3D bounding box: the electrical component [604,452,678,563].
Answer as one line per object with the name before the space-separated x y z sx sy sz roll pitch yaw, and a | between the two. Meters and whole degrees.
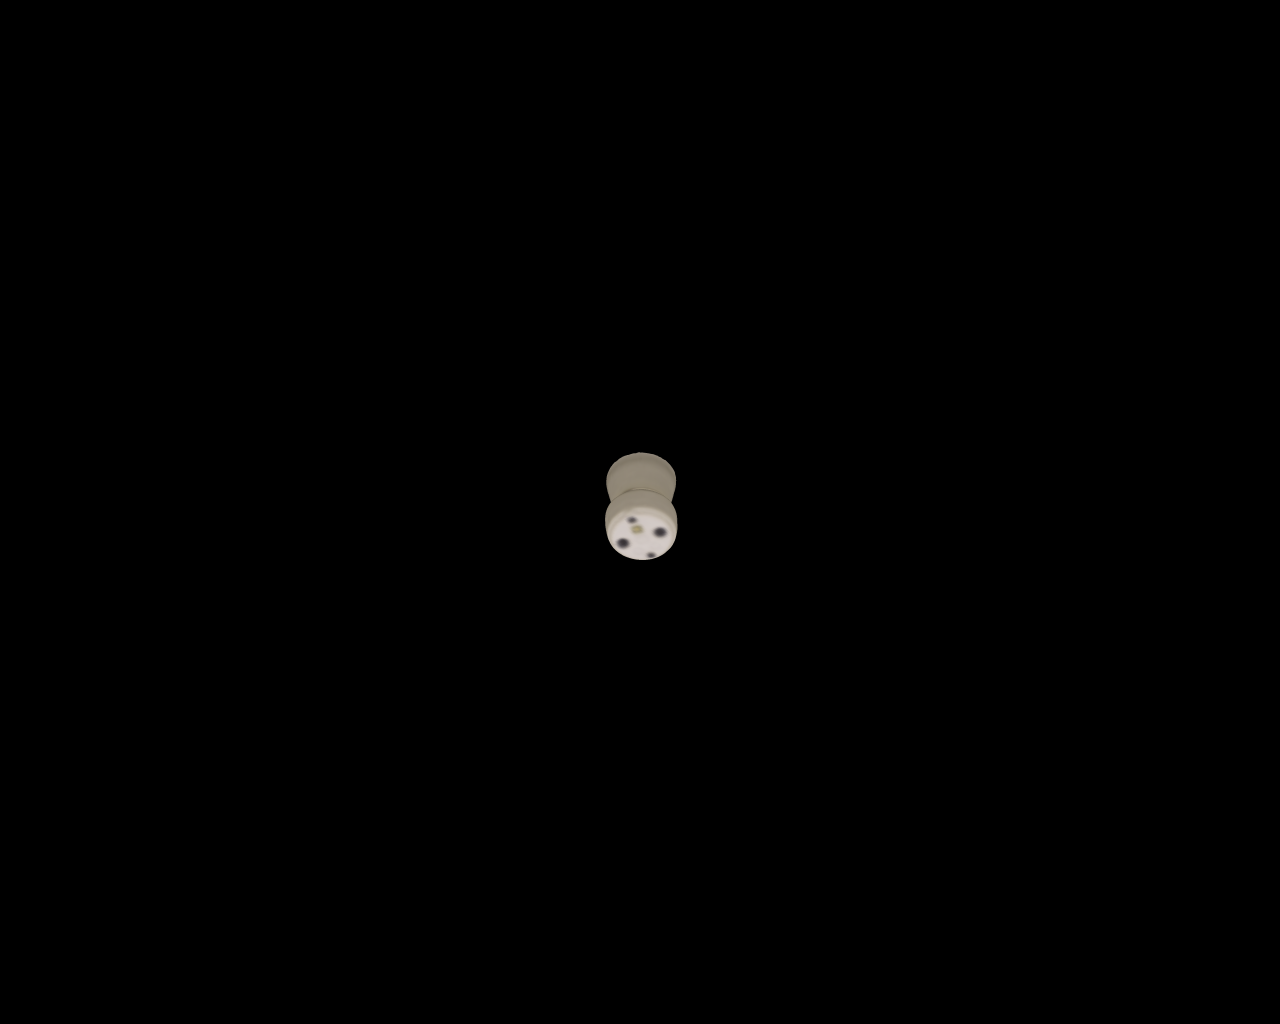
electrical component | 0.001 -0.003 0.650 0.045 0.044 0.055 0 41 0
